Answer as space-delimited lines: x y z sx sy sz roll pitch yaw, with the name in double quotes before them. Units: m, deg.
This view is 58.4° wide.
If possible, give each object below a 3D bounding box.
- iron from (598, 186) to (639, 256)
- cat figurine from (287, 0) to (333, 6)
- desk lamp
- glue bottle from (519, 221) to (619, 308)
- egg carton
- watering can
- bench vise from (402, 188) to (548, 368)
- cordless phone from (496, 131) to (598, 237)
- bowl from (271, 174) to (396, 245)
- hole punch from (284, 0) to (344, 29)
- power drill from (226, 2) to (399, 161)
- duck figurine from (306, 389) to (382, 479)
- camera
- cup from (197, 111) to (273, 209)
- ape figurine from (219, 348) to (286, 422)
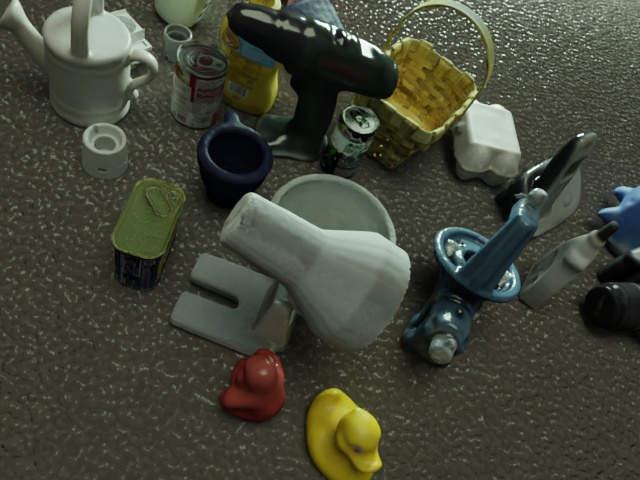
"iron" 0.575 0.002 0.891 0.258 0.141 0.119 43 55 9
"cat figurine" -0.023 -0.426 0.958 0.067 0.117 0.127 -18 67 -29
"desk lamp" -0.037 0.047 0.592 0.203 0.213 0.118 22 54 -6
"glue bottle" 0.336 0.026 0.768 0.037 0.173 0.078 36 54 5
"egg carton" 0.260 -0.161 0.923 0.107 0.069 0.150 9 56 -15
"watering can" -0.288 -0.237 0.692 0.173 0.194 0.101 -8 62 -24
"bench vise" 0.193 0.050 0.671 0.121 0.219 0.207 17 55 -9
"cordless phone" 0.365 -0.097 0.849 0.148 0.185 0.094 -28 71 -32
"bowl" 0.007 0.003 0.722 0.168 0.074 0.167 10 56 -14
"hole punch" -0.006 -0.323 0.915 0.109 0.091 0.101 -35 75 -34
"power drill" -0.023 -0.201 0.758 0.230 0.208 0.075 5 57 -17
"duck figurine" 0.032 0.201 0.598 0.078 0.086 0.104 -11 63 -26
"camera" 0.456 0.077 0.824 0.137 0.100 0.143 3 58 -18
"cup" -0.115 -0.095 0.727 0.092 0.095 0.117 0 59 -20
"ape figurine" -0.066 0.147 0.593 0.078 0.092 0.076 -25 70 -31
